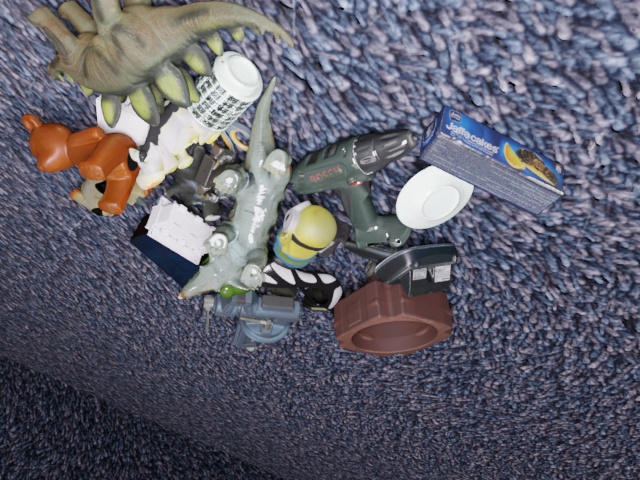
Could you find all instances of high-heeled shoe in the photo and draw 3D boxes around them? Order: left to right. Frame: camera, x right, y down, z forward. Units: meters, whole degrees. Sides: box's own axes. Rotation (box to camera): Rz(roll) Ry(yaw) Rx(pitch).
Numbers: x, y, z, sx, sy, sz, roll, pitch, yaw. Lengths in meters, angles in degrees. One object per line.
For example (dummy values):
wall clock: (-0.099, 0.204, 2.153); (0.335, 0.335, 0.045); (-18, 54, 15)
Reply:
high-heeled shoe: (-0.042, 0.112, 1.102); (0.086, 0.145, 0.248); (5, 135, 54)

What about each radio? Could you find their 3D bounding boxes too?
radio: (-0.302, 0.033, 1.203); (0.131, 0.073, 0.229); (-10, 134, 36)

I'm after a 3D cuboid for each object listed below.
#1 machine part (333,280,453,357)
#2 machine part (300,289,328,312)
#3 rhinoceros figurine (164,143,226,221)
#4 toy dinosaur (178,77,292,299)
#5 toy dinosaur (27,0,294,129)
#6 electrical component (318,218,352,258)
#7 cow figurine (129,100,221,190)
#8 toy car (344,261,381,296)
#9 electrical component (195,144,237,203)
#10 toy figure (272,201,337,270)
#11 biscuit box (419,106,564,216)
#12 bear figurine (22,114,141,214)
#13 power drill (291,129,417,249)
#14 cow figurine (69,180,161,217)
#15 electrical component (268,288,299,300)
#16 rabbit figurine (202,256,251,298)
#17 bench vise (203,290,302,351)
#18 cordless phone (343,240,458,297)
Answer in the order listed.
machine part: (0.144, 0.157, 1.073); (0.201, 0.087, 0.201); (20, 142, -30)
machine part: (-0.020, 0.124, 1.220); (0.084, 0.039, 0.138); (0, 143, 38)
rhinoceros figurine: (-0.226, -0.112, 0.983); (0.112, 0.073, 0.190); (2, 140, 7)
toy dinosaur: (-0.114, -0.061, 0.902); (0.131, 0.192, 0.404); (20, 101, -8)
toy dinosaur: (-0.240, -0.259, 0.718); (0.472, 0.105, 0.198); (-2, 123, 40)
electrical component: (-0.002, -0.003, 1.032); (0.075, 0.048, 0.119); (31, 144, -14)
cow figurine: (-0.247, -0.156, 0.858); (0.167, 0.068, 0.098); (-36, 96, 16)
toy car: (0.112, 0.107, 1.122); (0.089, 0.053, 0.202); (27, 145, -5)
electrical component: (-0.173, -0.109, 0.902); (0.045, 0.078, 0.102); (38, 109, 23)
toy figure: (-0.029, -0.003, 0.925); (0.089, 0.082, 0.180); (11, 151, -9)
biscuit box: (0.244, -0.111, 0.763); (0.203, 0.059, 0.062); (25, 145, -8)
bear figurine: (-0.403, -0.132, 0.879); (0.196, 0.132, 0.120); (8, 142, 6)
power drill: (0.079, -0.077, 0.871); (0.232, 0.086, 0.207); (-6, 141, 33)
cow figurine: (-0.401, -0.104, 1.059); (0.127, 0.085, 0.195); (41, 137, -18)
electrical component: (-0.089, 0.114, 1.249); (0.063, 0.021, 0.093); (-7, 138, 33)
rabbit figurine: (-0.174, 0.024, 1.085); (0.121, 0.159, 0.170); (24, 130, 11)
bench vise: (-0.165, 0.188, 1.235); (0.224, 0.129, 0.240); (-2, 141, -21)
cordless phone: (0.142, 0.031, 0.989); (0.146, 0.088, 0.184); (-5, -163, -38)
